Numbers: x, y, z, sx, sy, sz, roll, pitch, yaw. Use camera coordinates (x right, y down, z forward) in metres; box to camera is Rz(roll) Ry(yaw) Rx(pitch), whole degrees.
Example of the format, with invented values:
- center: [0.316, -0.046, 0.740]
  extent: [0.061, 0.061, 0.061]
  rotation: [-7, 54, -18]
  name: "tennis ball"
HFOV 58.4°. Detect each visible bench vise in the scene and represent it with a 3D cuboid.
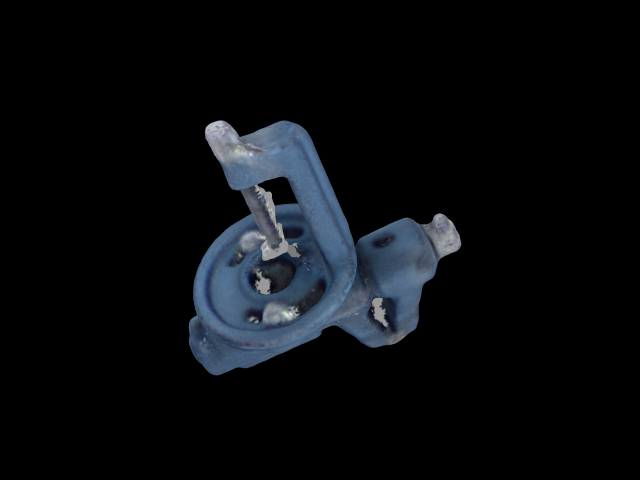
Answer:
- center: [-0.003, -0.006, 0.407]
  extent: [0.208, 0.220, 0.121]
  rotation: [-27, 51, -24]
  name: "bench vise"
